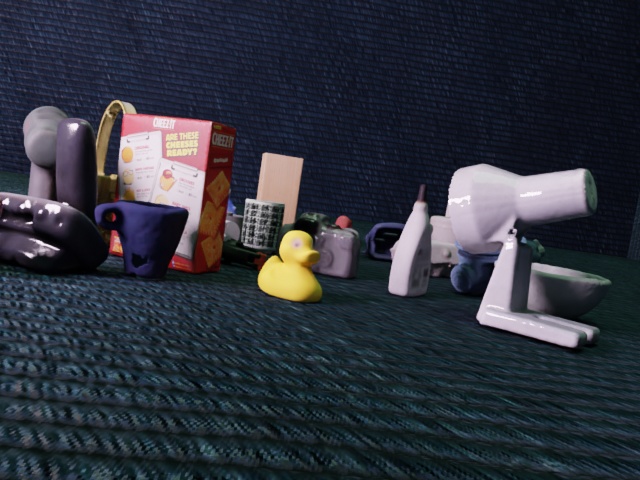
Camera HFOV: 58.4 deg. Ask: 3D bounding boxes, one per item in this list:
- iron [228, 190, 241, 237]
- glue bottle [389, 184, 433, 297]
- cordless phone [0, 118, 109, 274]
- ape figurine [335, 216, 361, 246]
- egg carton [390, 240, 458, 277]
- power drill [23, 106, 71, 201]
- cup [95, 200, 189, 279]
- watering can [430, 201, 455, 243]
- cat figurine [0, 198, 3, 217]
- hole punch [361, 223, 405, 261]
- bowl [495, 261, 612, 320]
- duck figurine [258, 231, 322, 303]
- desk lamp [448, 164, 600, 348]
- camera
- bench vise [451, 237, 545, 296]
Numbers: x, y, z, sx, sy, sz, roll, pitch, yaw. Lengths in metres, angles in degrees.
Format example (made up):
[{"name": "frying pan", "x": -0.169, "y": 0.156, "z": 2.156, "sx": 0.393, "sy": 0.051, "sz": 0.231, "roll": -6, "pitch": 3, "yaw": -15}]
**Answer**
[{"name": "iron", "x": -0.297, "y": -0.096, "z": 1.404, "sx": 0.257, "sy": 0.141, "sz": 0.119, "roll": 10, "pitch": 5, "yaw": 16}, {"name": "glue bottle", "x": 0.149, "y": 0.000, "z": 0.887, "sx": 0.037, "sy": 0.173, "sz": 0.078, "roll": 12, "pitch": 7, "yaw": 37}, {"name": "cordless phone", "x": -0.332, "y": -0.060, "z": 0.710, "sx": 0.147, "sy": 0.185, "sz": 0.094, "roll": 10, "pitch": 6, "yaw": 19}, {"name": "ape figurine", "x": 0.050, "y": -0.007, "z": 1.259, "sx": 0.076, "sy": 0.092, "sz": 0.077, "roll": 5, "pitch": 6, "yaw": -32}, {"name": "egg carton", "x": 0.226, "y": 0.036, "z": 1.184, "sx": 0.151, "sy": 0.069, "sz": 0.107, "roll": 5, "pitch": 6, "yaw": -30}, {"name": "power drill", "x": -0.396, "y": -0.091, "z": 0.824, "sx": 0.076, "sy": 0.208, "sz": 0.228, "roll": 5, "pitch": 6, "yaw": -29}, {"name": "cup", "x": -0.227, "y": 0.001, "z": 0.720, "sx": 0.091, "sy": 0.095, "sz": 0.118, "roll": 13, "pitch": 7, "yaw": 44}, {"name": "watering can", "x": 0.306, "y": -0.033, "z": 1.378, "sx": 0.173, "sy": 0.194, "sz": 0.100, "roll": 7, "pitch": 5, "yaw": -17}, {"name": "cat figurine", "x": -0.392, "y": -0.027, "z": 0.630, "sx": 0.067, "sy": 0.118, "sz": 0.127, "roll": 4, "pitch": 7, "yaw": -41}, {"name": "hole punch", "x": 0.162, "y": 0.002, "z": 1.340, "sx": 0.109, "sy": 0.091, "sz": 0.101, "roll": 7, "pitch": 5, "yaw": -12}, {"name": "bowl", "x": 0.343, "y": 0.080, "z": 0.867, "sx": 0.167, "sy": 0.075, "sz": 0.167, "roll": 8, "pitch": 5, "yaw": 0}, {"name": "duck figurine", "x": -0.036, "y": 0.030, "z": 0.752, "sx": 0.078, "sy": 0.086, "sz": 0.104, "roll": 4, "pitch": 7, "yaw": -38}, {"name": "desk lamp", "x": 0.263, "y": 0.009, "z": 0.741, "sx": 0.202, "sy": 0.213, "sz": 0.118, "roll": 12, "pitch": 7, "yaw": 39}, {"name": "camera", "x": 0.009, "y": 0.004, "z": 1.027, "sx": 0.143, "sy": 0.101, "sz": 0.137, "roll": 10, "pitch": 5, "yaw": 17}, {"name": "bench vise", "x": 0.322, "y": -0.011, "z": 1.025, "sx": 0.121, "sy": 0.220, "sz": 0.208, "roll": 12, "pitch": 7, "yaw": 37}]
